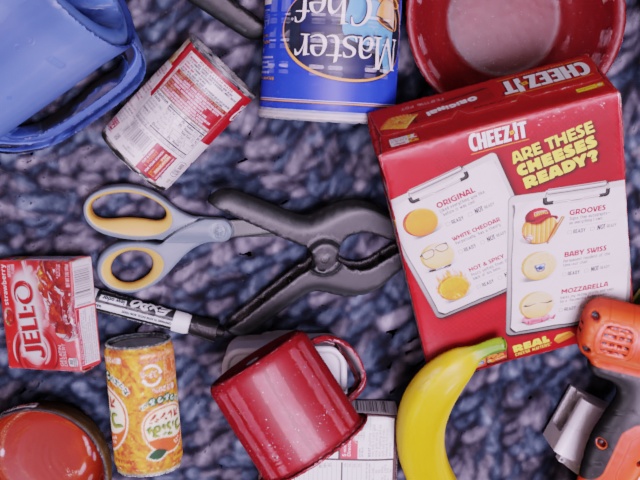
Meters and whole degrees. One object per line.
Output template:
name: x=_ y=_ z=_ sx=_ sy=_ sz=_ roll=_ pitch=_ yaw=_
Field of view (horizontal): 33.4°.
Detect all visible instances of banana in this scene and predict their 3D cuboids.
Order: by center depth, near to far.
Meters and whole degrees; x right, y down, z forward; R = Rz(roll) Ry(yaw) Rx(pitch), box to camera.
banana: x=0.092 y=0.150 z=0.820 sx=0.069 sy=0.037 sz=0.198 roll=10 pitch=129 yaw=4

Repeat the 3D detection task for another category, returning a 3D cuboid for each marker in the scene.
marker: x=-0.135 y=0.059 z=0.855 sx=0.121 sy=0.020 sz=0.020 roll=15 pitch=98 yaw=-2

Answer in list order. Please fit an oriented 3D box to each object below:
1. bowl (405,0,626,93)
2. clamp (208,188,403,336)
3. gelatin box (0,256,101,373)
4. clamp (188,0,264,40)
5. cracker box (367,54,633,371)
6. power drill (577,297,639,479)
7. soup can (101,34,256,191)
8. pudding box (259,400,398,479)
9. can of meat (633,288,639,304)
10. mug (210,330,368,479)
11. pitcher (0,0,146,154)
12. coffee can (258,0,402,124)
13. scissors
bowl: x=0.143 y=-0.168 z=0.803 sx=0.162 sy=0.055 sz=0.162 roll=0 pitch=98 yaw=0
clamp: x=-0.005 y=0.001 z=0.830 sx=0.171 sy=0.039 sz=0.120 roll=-16 pitch=117 yaw=-5
gelatin box: x=-0.213 y=0.057 z=0.836 sx=0.073 sy=0.030 sz=0.089 roll=0 pitch=98 yaw=26
clamp: x=-0.132 y=-0.224 z=0.805 sx=0.210 sy=0.036 sz=0.164 roll=-7 pitch=99 yaw=3
cracker box: x=0.136 y=-0.011 z=0.777 sx=0.164 sy=0.072 sz=0.213 roll=-15 pitch=125 yaw=2
power drill: x=0.263 y=0.144 z=0.779 sx=0.184 sy=0.057 sz=0.188 roll=14 pitch=106 yaw=8
soup can: x=-0.107 y=-0.096 z=0.808 sx=0.068 sy=0.068 sz=0.102 roll=44 pitch=96 yaw=-6
pudding box: x=0.007 y=0.177 z=0.863 sx=0.113 sy=0.039 sz=0.090 roll=1 pitch=100 yaw=2
can of meat: x=0.292 y=0.063 z=0.836 sx=0.084 sy=0.057 sz=0.102 roll=35 pitch=96 yaw=-2
mug: x=-0.017 y=0.112 z=0.773 sx=0.117 sy=0.093 sz=0.081 roll=-33 pitch=92 yaw=-26
pitcher: x=-0.255 y=-0.119 z=0.770 sx=0.243 sy=0.145 sz=0.149 roll=-35 pitch=93 yaw=17
coffee can: x=0.009 y=-0.158 z=0.781 sx=0.103 sy=0.103 sz=0.140 roll=3 pitch=98 yaw=0
scissors: x=-0.091 y=0.008 z=0.850 sx=0.201 sy=0.016 sz=0.096 roll=13 pitch=104 yaw=-7
